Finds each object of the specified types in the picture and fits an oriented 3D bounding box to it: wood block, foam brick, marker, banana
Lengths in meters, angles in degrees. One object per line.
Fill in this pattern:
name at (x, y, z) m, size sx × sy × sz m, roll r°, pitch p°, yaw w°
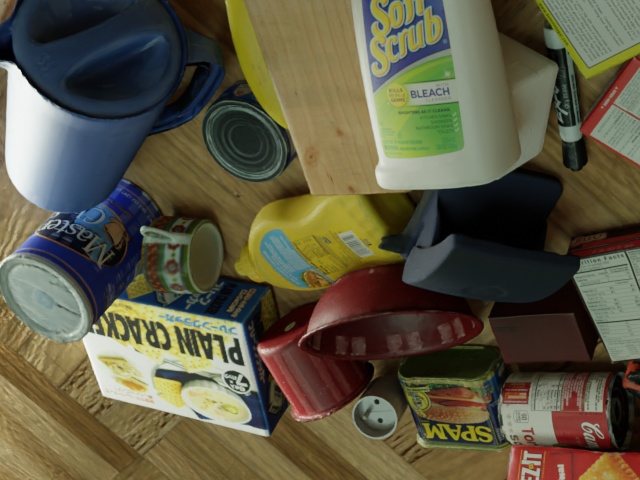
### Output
wood block at (0.019, -0.144, 0.795) m, size 0.090 × 0.090 × 0.206 m, roll 0°, pitch 125°, yaw 30°
foam brick at (0.190, 0.068, 0.897) m, size 0.078 × 0.051 × 0.053 m, roll -5°, pitch 122°, yaw 33°
marker at (0.181, -0.103, 0.783) m, size 0.020 × 0.020 × 0.121 m, roll 3°, pitch 127°, yaw 29°
banana at (-0.043, -0.169, 0.843) m, size 0.070 × 0.037 × 0.198 m, roll 9°, pitch 126°, yaw 41°

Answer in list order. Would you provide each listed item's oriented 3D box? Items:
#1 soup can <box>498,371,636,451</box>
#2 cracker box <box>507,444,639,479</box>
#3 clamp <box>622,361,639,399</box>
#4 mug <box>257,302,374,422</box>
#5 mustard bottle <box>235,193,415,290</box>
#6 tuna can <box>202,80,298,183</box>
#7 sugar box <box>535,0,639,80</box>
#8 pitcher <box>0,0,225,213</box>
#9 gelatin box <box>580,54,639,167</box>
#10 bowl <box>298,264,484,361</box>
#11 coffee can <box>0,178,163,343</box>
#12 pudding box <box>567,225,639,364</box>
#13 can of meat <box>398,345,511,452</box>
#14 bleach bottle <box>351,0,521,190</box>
soup can at (0.216, 0.149, 0.936) m, size 0.102 × 0.068 × 0.068 m, roll -4°, pitch 123°, yaw 33°
cracker box at (0.288, 0.231, 0.918) m, size 0.214 × 0.072 × 0.164 m, roll -2°, pitch 155°, yaw 32°
clamp at (0.353, 0.130, 0.856) m, size 0.210 × 0.036 × 0.164 m, roll 20°, pitch 142°, yaw 20°
mug at (0.003, 0.109, 1.023) m, size 0.117 × 0.093 × 0.081 m, roll -28°, pitch 106°, yaw 10°
mustard bottle at (-0.006, 0.001, 0.950) m, size 0.192 × 0.058 × 0.096 m, roll -20°, pitch 128°, yaw 40°
tuna can at (-0.059, -0.092, 0.922) m, size 0.086 × 0.033 × 0.086 m, roll 16°, pitch 132°, yaw 18°
sugar box at (0.224, -0.182, 0.676) m, size 0.177 × 0.048 × 0.093 m, roll -25°, pitch 110°, yaw 38°
pitcher at (-0.190, -0.112, 0.898) m, size 0.149 × 0.144 × 0.243 m, roll 38°, pitch 153°, yaw -4°
gelatin box at (0.242, -0.086, 0.755) m, size 0.089 × 0.030 × 0.073 m, roll 32°, pitch 134°, yaw 3°
bowl at (0.059, 0.061, 0.932) m, size 0.162 × 0.055 × 0.162 m, roll -5°, pitch 161°, yaw -2°
coffee can at (-0.228, 0.016, 1.035) m, size 0.103 × 0.140 × 0.103 m, roll 16°, pitch 132°, yaw 19°
pudding box at (0.257, 0.042, 0.846) m, size 0.090 × 0.039 × 0.113 m, roll -11°, pitch 117°, yaw 37°
can of meat at (0.130, 0.145, 0.993) m, size 0.102 × 0.057 × 0.084 m, roll -3°, pitch 122°, yaw 32°
bleach bottle at (0.059, -0.159, 0.694) m, size 0.103 × 0.068 × 0.251 m, roll 0°, pitch 116°, yaw 38°
